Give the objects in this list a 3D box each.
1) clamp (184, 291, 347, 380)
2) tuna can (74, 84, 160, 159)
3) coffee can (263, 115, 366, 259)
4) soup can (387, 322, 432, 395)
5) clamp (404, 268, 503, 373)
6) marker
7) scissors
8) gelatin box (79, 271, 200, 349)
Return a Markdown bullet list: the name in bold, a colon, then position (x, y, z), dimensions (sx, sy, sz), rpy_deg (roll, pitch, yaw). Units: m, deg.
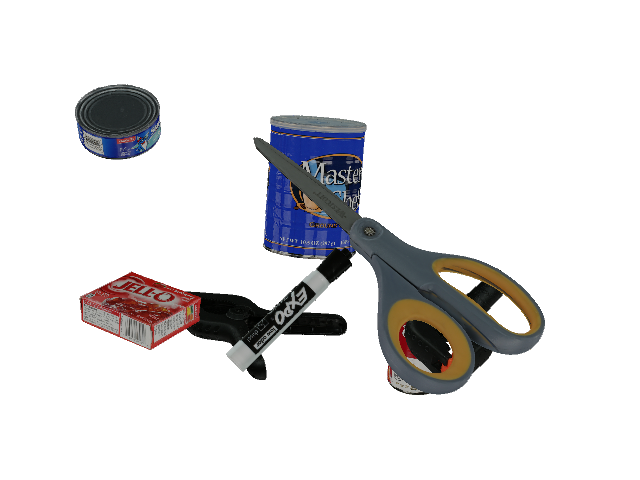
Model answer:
- **clamp**: position (-0.096, 0.103, 1.257), dimensions (0.210, 0.036, 0.164), rpy_deg (14, 23, 27)
- **tuna can**: position (-0.207, -0.122, 1.096), dimensions (0.086, 0.034, 0.086), rpy_deg (1, 44, -1)
- **coffee can**: position (-0.007, -0.059, 1.146), dimensions (0.103, 0.140, 0.103), rpy_deg (4, 11, -1)
- **soup can**: position (0.115, 0.125, 1.276), dimensions (0.068, 0.102, 0.068), rpy_deg (1, 23, -1)
- **clamp**: position (0.124, 0.069, 0.961), dimensions (0.120, 0.039, 0.171), rpy_deg (-5, 33, -4)
- **marker**: position (-0.021, 0.050, 0.799), dimensions (0.121, 0.020, 0.020), rpy_deg (-44, 11, -11)
- **scissors**: position (0.022, 0.014, 0.577), dimensions (0.202, 0.016, 0.096), rpy_deg (28, 52, 17)
- **gelatin box**: position (-0.170, 0.064, 1.007), dimensions (0.089, 0.030, 0.073), rpy_deg (18, 27, 28)
